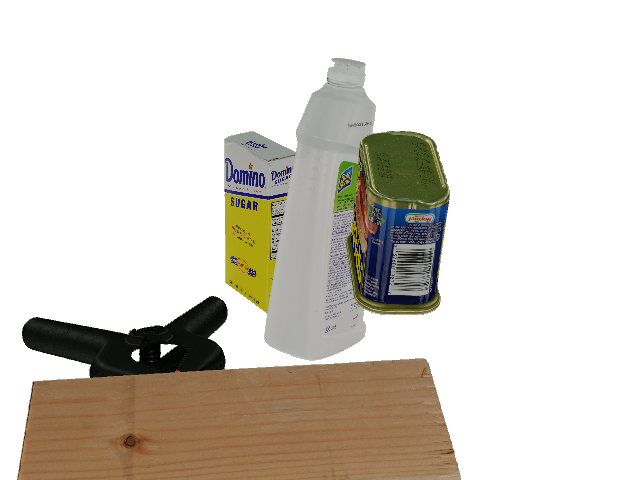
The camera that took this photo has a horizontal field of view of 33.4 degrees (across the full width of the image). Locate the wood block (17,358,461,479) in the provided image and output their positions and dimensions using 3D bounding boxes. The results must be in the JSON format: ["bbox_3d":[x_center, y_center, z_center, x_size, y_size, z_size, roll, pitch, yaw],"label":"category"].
[{"bbox_3d":[-0.042,0.126,0.547,0.206,0.090,0.091,-2,36,-6],"label":"wood block"}]

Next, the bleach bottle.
[{"bbox_3d":[0.010,-0.029,0.913,0.068,0.251,0.102,17,19,28],"label":"bleach bottle"}]

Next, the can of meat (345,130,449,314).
[{"bbox_3d":[0.050,-0.014,0.703,0.057,0.084,0.102,1,32,-5],"label":"can of meat"}]

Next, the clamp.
[{"bbox_3d":[-0.117,0.081,0.787,0.164,0.036,0.210,-9,14,-26],"label":"clamp"}]

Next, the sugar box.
[{"bbox_3d":[-0.066,-0.021,1.155,0.048,0.176,0.093,-17,29,-31],"label":"sugar box"}]
